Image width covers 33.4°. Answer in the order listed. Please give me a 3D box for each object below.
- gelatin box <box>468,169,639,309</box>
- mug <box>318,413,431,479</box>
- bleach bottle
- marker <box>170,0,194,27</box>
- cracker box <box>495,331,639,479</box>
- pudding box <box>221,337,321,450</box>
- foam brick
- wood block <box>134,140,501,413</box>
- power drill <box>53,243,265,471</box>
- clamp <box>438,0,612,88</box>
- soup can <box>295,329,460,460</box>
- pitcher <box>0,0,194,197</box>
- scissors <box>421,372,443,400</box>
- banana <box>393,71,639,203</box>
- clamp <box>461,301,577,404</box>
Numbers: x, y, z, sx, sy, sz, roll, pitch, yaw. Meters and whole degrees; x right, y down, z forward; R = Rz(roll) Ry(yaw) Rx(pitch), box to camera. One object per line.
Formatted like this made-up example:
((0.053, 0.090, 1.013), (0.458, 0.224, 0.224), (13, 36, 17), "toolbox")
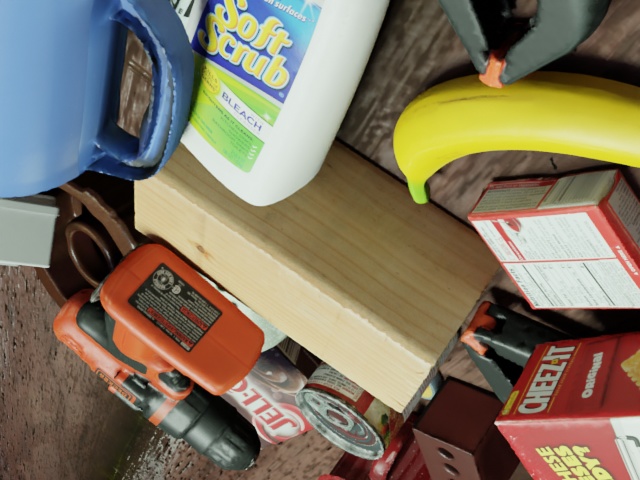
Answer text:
((0.131, 0.001, 0.550), (0.089, 0.030, 0.073), (-4, 132, 53), "gelatin box")
((0.058, 0.183, 0.859), (0.093, 0.081, 0.117), (28, 151, 20), "mug")
((-0.016, -0.119, 0.511), (0.102, 0.068, 0.251), (47, 150, 13), "bleach bottle")
((-0.059, -0.148, 0.566), (0.020, 0.020, 0.121), (41, 153, -5), "marker")
((0.223, 0.119, 0.533), (0.214, 0.072, 0.164), (-12, 121, 45), "cracker box")
((-0.046, 0.116, 0.892), (0.090, 0.039, 0.113), (-28, 112, 29), "pudding box")
((0.108, 0.148, 0.777), (0.053, 0.051, 0.078), (18, 147, 35), "foam brick")
((-0.005, 0.001, 0.650), (0.206, 0.090, 0.091), (34, 154, 8), "wood block")
((-0.099, 0.086, 0.735), (0.184, 0.057, 0.188), (38, 153, -3), "power drill")
((0.088, -0.121, 0.408), (0.120, 0.039, 0.171), (30, 157, 29), "clamp")
((0.040, 0.084, 0.707), (0.068, 0.102, 0.068), (29, 152, 17), "soup can")
((-0.140, -0.126, 0.514), (0.243, 0.149, 0.145), (124, 133, -60), "pitcher")
((0.031, 0.055, 0.768), (0.096, 0.016, 0.201), (15, 146, 35), "scissors")
((0.096, -0.053, 0.508), (0.069, 0.037, 0.198), (34, 159, -31), "banana")
((0.179, 0.109, 0.647), (0.210, 0.036, 0.165), (41, 151, -12), "clamp")
